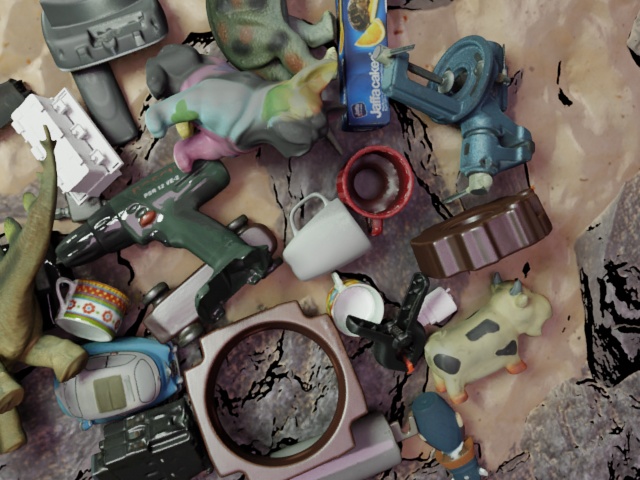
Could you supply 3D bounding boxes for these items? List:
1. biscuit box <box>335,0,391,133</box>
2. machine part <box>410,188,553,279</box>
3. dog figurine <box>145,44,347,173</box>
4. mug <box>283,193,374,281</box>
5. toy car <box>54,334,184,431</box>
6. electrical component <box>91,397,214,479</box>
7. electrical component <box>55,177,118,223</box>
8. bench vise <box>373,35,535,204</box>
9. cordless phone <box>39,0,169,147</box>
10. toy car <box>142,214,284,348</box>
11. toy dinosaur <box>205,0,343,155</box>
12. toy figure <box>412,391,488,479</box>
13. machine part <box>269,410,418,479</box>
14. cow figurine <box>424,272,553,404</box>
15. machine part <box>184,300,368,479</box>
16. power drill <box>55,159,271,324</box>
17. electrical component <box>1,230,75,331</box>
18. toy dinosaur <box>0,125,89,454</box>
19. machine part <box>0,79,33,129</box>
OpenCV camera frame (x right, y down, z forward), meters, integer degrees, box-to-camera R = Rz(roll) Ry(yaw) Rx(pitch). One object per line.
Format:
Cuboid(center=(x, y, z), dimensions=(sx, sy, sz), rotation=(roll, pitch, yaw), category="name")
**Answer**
Cuboid(center=(0.056, -0.248, 0.715), dimensions=(0.059, 0.063, 0.202), rotation=(-4, 94, -7), category="biscuit box")
Cuboid(center=(0.203, -0.008, 0.702), dimensions=(0.179, 0.179, 0.056), rotation=(-25, 94, -6), category="machine part")
Cuboid(center=(-0.083, -0.167, 0.633), dimensions=(0.219, 0.108, 0.192), rotation=(-13, 57, 3), category="dog figurine")
Cuboid(center=(-0.001, -0.002, 0.716), dimensions=(0.107, 0.081, 0.109), rotation=(-38, 88, 2), category="mug")
Cuboid(center=(-0.259, 0.181, 0.675), dimensions=(0.162, 0.103, 0.109), rotation=(-7, 96, -6), category="toy car")
Cuboid(center=(-0.215, 0.272, 0.684), dimensions=(0.134, 0.058, 0.114), rotation=(-20, 130, -7), category="electrical component")
Cuboid(center=(-0.304, -0.057, 0.692), dimensions=(0.094, 0.021, 0.063), rotation=(-14, 95, -7), category="electrical component")
Cuboid(center=(0.168, -0.176, 0.698), dimensions=(0.240, 0.129, 0.223), rotation=(16, 83, -27), category="bench vise")
Cuboid(center=(-0.249, -0.220, 0.673), dimensions=(0.147, 0.089, 0.184), rotation=(-22, 108, -8), category="cordless phone")
Cuboid(center=(-0.141, 0.054, 0.708), dimensions=(0.202, 0.053, 0.089), rotation=(-42, 94, -8), category="toy car")
Cuboid(center=(-0.078, -0.298, 0.670), dimensions=(0.192, 0.131, 0.404), rotation=(-4, 102, 8), category="toy dinosaur")
Cuboid(center=(0.188, 0.289, 0.772), dimensions=(0.058, 0.064, 0.154), rotation=(-43, 107, -42), category="toy figure")
Cuboid(center=(0.022, 0.301, 0.738), dimensions=(0.243, 0.079, 0.079), rotation=(-19, 96, -8), category="machine part")
Cuboid(center=(0.238, 0.130, 0.760), dimensions=(0.195, 0.085, 0.127), rotation=(-26, 103, -6), category="cow figurine")
Cuboid(center=(-0.056, 0.193, 0.687), dimensions=(0.201, 0.087, 0.201), rotation=(-21, 76, -10), category="machine part")
Cuboid(center=(-0.177, 0.006, 0.652), dimensions=(0.232, 0.085, 0.207), rotation=(-42, 60, -17), category="power drill")
Cuboid(center=(-0.353, 0.053, 0.678), dimensions=(0.075, 0.048, 0.119), rotation=(-20, 97, -7), category="electrical component")
Cuboid(center=(-0.367, 0.100, 0.598), dimensions=(0.199, 0.105, 0.471), rotation=(44, 108, 13), category="toy dinosaur")
Cuboid(center=(-0.419, -0.152, 0.661), dimensions=(0.139, 0.039, 0.084), rotation=(-28, 92, -4), category="machine part")
